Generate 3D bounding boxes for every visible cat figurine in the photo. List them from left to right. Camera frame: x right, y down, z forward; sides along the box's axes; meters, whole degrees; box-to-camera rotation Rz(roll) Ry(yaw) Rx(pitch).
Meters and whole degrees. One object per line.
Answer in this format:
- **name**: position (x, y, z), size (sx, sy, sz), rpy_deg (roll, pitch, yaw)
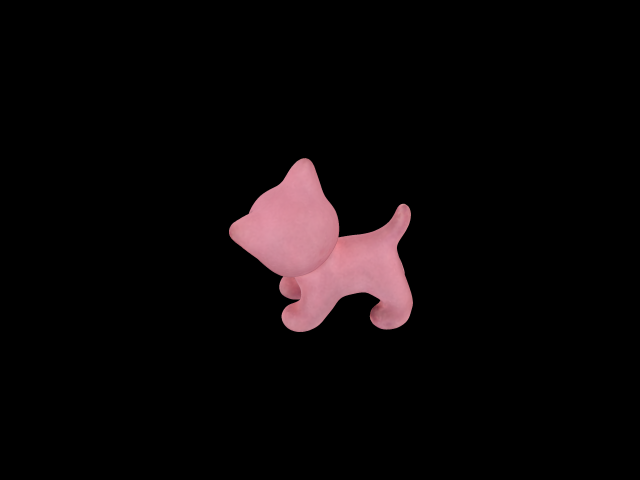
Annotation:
- **cat figurine**: position (0.004, 0.001, 0.400), size (0.128, 0.118, 0.067), rpy_deg (-4, 33, -5)
